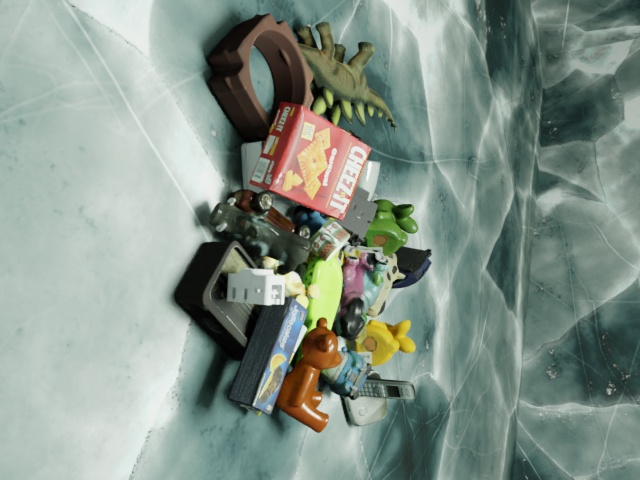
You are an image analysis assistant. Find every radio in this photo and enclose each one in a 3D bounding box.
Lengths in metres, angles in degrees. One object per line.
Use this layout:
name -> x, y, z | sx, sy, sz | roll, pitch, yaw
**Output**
radio -> -0.151, 0.119, 0.979 | 0.229, 0.073, 0.131 | 57, 46, -37

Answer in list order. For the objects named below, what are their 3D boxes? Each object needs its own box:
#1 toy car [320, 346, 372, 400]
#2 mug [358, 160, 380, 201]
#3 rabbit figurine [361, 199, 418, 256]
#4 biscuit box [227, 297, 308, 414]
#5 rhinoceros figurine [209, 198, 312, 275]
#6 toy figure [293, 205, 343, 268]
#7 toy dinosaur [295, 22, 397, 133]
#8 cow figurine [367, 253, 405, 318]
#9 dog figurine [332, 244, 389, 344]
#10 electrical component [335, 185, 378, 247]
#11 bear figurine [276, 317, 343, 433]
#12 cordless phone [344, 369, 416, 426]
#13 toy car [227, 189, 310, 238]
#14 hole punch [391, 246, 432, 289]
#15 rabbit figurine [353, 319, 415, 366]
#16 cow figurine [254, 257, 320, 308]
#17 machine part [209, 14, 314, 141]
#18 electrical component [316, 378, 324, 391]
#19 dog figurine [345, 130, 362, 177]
toy car -> 0.047, 0.300, 1.233 | 0.109, 0.103, 0.161 | -62, -176, -9
mug -> 0.100, -0.147, 1.344 | 0.109, 0.081, 0.107 | -8, 105, -59
rabbit figurine -> 0.168, -0.053, 1.388 | 0.170, 0.159, 0.121 | -80, 158, -49
biscuit box -> -0.090, 0.198, 0.954 | 0.059, 0.063, 0.202 | 47, 55, -47
rhinoceros figurine -> -0.109, -0.005, 0.967 | 0.190, 0.112, 0.073 | 26, 66, -12
toy figure -> 0.001, -0.004, 1.198 | 0.089, 0.082, 0.180 | -48, 125, -42
toy dinosaur -> 0.056, -0.368, 1.269 | 0.471, 0.105, 0.198 | 6, 92, -46
cow figurine -> 0.159, 0.113, 1.420 | 0.127, 0.086, 0.195 | 50, 53, -43
dog figurine -> 0.083, 0.135, 1.289 | 0.192, 0.108, 0.219 | -96, -160, -75
electrical component -> 0.068, -0.068, 1.270 | 0.115, 0.058, 0.134 | 27, 63, -14
bear figurine -> -0.005, 0.270, 1.102 | 0.132, 0.120, 0.196 | 33, 96, -19
cordless phone -> 0.155, 0.390, 1.323 | 0.089, 0.184, 0.146 | -39, 120, -54
toy car -> -0.097, -0.036, 1.048 | 0.202, 0.089, 0.053 | 42, 56, -48
hole punch -> 0.254, 0.084, 1.539 | 0.142, 0.116, 0.092 | -40, 130, -48
rabbit figurine -> 0.158, 0.248, 1.384 | 0.173, 0.162, 0.122 | 0, 77, -73
cow figurine -> -0.085, 0.069, 1.077 | 0.167, 0.098, 0.068 | 55, 51, -14
machine part -> -0.109, -0.309, 1.037 | 0.200, 0.087, 0.201 | 59, 44, -37
electrical component -> -0.022, 0.327, 1.210 | 0.093, 0.021, 0.063 | 59, 45, -35
dog figurine -> 0.017, -0.214, 1.231 | 0.172, 0.121, 0.191 | 46, 30, -30
